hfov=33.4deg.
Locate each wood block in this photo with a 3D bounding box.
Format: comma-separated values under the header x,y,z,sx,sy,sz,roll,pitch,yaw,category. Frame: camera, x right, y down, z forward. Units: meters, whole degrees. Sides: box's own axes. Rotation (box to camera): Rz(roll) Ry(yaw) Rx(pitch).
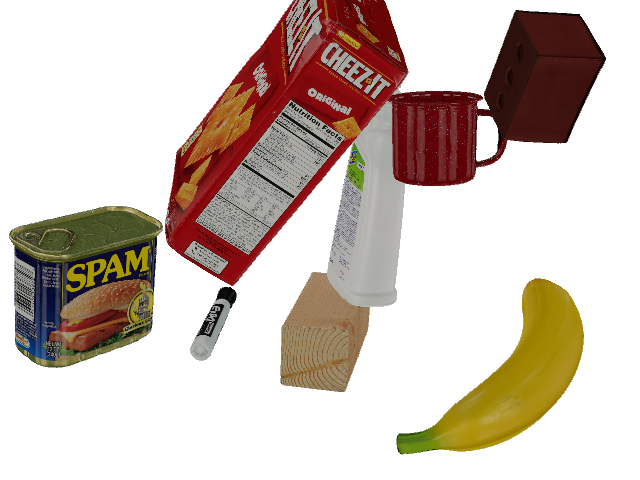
x,y,z,sx,sy,sz,roll,pitch,yaw,category
0.011,0.123,1.486,0.091,0.090,0.206,5,19,9,wood block

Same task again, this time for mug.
x,y,z,sx,sy,sz,roll,pitch,yaw,category
0.123,-0.099,1.037,0.117,0.081,0.093,1,15,11,mug

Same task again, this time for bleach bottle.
x,y,z,sx,sy,sz,roll,pitch,yaw,category
0.063,-0.056,1.235,0.068,0.251,0.103,-1,22,-23,bleach bottle

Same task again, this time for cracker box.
x,y,z,sx,sy,sz,roll,pitch,yaw,category
-0.033,-0.095,0.820,0.072,0.214,0.164,32,23,-20,cracker box

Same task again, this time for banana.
x,y,z,sx,sy,sz,roll,pitch,yaw,category
0.120,0.071,0.641,0.070,0.037,0.197,13,31,31,banana

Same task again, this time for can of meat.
x,y,z,sx,sy,sz,roll,pitch,yaw,category
-0.160,0.031,0.729,0.058,0.084,0.101,24,28,37,can of meat

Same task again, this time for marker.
x,y,z,sx,sy,sz,roll,pitch,yaw,category
-0.099,0.075,1.001,0.020,0.020,0.121,0,23,8,marker

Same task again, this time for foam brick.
x,y,z,sx,sy,sz,roll,pitch,yaw,category
0.154,-0.114,0.745,0.051,0.053,0.078,-1,-43,-15,foam brick
